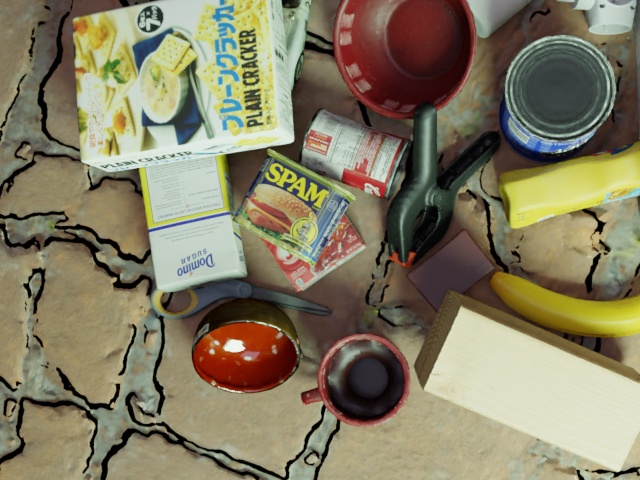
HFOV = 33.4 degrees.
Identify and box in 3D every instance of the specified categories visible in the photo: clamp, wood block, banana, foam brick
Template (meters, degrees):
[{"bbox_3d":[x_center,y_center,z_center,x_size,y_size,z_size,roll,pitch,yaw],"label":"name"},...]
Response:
[{"bbox_3d":[0.123,-0.053,1.103,0.120,0.039,0.171,8,109,-32],"label":"clamp"},{"bbox_3d":[0.206,0.135,1.042,0.206,0.090,0.091,23,97,-4],"label":"wood block"},{"bbox_3d":[0.274,0.066,1.092,0.198,0.037,0.069,-1,70,6],"label":"banana"},{"bbox_3d":[0.135,0.033,1.102,0.078,0.051,0.053,-38,83,4],"label":"foam brick"}]

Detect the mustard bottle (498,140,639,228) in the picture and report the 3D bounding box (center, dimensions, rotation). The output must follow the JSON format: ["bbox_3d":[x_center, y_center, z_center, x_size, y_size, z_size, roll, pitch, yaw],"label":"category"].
[{"bbox_3d":[0.278,-0.061,1.067,0.191,0.096,0.058,-14,84,6],"label":"mustard bottle"}]

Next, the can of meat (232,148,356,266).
[{"bbox_3d":[-0.028,-0.033,1.097,0.102,0.057,0.084,29,89,15],"label":"can of meat"}]

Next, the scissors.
[{"bbox_3d":[-0.097,0.068,1.147,0.202,0.016,0.096,29,89,9],"label":"scissors"}]

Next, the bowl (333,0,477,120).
[{"bbox_3d":[0.096,-0.208,1.104,0.162,0.055,0.162,9,108,29],"label":"bowl"}]

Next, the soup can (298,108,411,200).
[{"bbox_3d":[0.036,-0.090,1.115,0.102,0.068,0.068,21,89,9],"label":"soup can"}]

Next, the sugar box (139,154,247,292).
[{"bbox_3d":[-0.138,-0.038,1.138,0.093,0.048,0.176,-11,79,7],"label":"sugar box"}]

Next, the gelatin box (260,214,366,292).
[{"bbox_3d":[-0.008,0.001,1.134,0.089,0.030,0.073,-35,82,3],"label":"gelatin box"}]

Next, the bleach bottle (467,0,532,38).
[{"bbox_3d":[0.234,-0.329,1.110,0.251,0.068,0.102,-42,83,1],"label":"bleach bottle"}]

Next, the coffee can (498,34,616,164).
[{"bbox_3d":[0.231,-0.136,1.057,0.103,0.140,0.103,-1,86,7],"label":"coffee can"}]

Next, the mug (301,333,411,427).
[{"bbox_3d":[0.037,0.145,1.092,0.117,0.081,0.093,-22,84,5],"label":"mug"}]
